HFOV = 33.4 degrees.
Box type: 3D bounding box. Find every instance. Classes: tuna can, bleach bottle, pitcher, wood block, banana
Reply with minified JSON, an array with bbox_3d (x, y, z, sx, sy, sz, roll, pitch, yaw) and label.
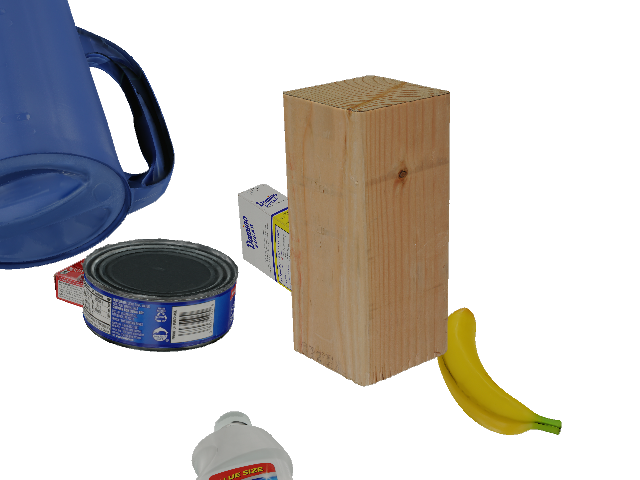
[{"bbox_3d":[-0.090,0.030,0.597,0.086,0.034,0.086,5,20,-2],"label":"tuna can"},{"bbox_3d":[-0.062,0.212,0.756,0.102,0.068,0.251,-6,30,-6],"label":"bleach bottle"},{"bbox_3d":[-0.212,-0.112,0.755,0.145,0.243,0.149,-28,-29,16],"label":"pitcher"},{"bbox_3d":[0.036,-0.010,0.800,0.090,0.206,0.090,-17,25,-36],"label":"wood block"},{"bbox_3d":[0.143,0.121,0.974,0.069,0.037,0.198,6,27,-22],"label":"banana"}]

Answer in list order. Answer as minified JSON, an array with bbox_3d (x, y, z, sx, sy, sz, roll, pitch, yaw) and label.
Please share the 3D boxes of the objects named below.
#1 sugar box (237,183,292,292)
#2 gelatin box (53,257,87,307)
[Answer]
[{"bbox_3d":[-0.020,0.013,1.171,0.048,0.093,0.176,-25,41,-29],"label":"sugar box"},{"bbox_3d":[-0.196,0.041,1.015,0.089,0.030,0.073,15,25,24],"label":"gelatin box"}]
